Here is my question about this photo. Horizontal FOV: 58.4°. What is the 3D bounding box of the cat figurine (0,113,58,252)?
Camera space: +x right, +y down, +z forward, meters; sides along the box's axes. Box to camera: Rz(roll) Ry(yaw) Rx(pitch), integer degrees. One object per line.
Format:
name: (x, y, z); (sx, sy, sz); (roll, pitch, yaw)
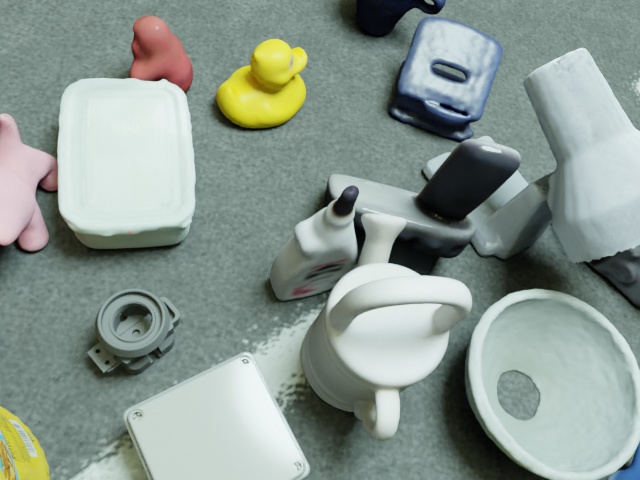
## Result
cat figurine: (-0.266, -0.044, 0.477); (0.067, 0.117, 0.128); (3, 64, -11)

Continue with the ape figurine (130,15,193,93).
ape figurine: (-0.168, -0.191, 0.586); (0.076, 0.092, 0.078); (30, 62, 3)

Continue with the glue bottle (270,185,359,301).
glue bottle: (0.004, 0.002, 0.485); (0.078, 0.173, 0.037); (-18, 69, -20)

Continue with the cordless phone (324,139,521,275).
cordless phone: (0.085, -0.049, 0.522); (0.147, 0.185, 0.094); (12, 62, -7)

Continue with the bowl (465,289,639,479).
bowl: (0.199, 0.133, 0.522); (0.167, 0.074, 0.167); (5, 63, -10)

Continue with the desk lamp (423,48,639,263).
desk lamp: (0.219, -0.059, 0.542); (0.118, 0.213, 0.203); (-26, 72, -23)

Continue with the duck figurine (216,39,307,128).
duck figurine: (-0.058, -0.172, 0.605); (0.105, 0.086, 0.077); (-24, 72, -22)

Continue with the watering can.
watering can: (0.047, 0.062, 0.454); (0.101, 0.194, 0.172); (-15, 69, -19)

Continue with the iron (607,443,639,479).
iron: (0.281, 0.287, 0.427); (0.118, 0.141, 0.258); (29, 62, 2)

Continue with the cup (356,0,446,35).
cup: (0.090, -0.291, 0.693); (0.117, 0.095, 0.092); (36, 62, 6)

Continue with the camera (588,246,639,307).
camera: (0.357, -0.025, 0.621); (0.137, 0.100, 0.143); (-37, 77, -26)

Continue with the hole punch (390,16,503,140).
hole punch: (0.145, -0.184, 0.655); (0.108, 0.091, 0.101); (18, 62, -4)
